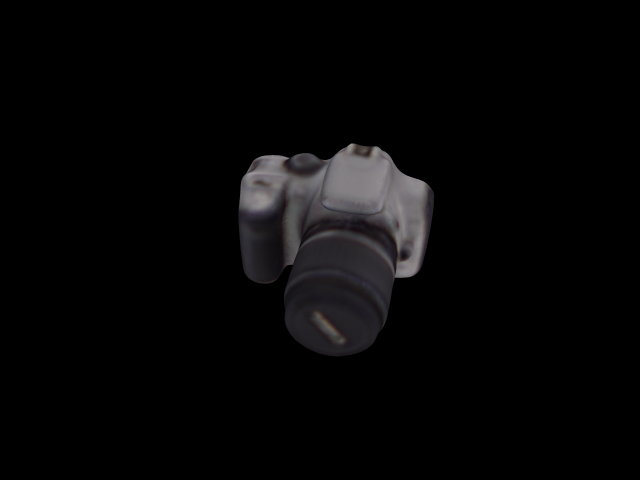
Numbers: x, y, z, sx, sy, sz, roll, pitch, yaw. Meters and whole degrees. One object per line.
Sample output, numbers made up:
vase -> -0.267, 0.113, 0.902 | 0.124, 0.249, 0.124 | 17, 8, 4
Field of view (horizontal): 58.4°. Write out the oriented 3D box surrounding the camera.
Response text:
camera -> 0.004, 0.001, 0.400 | 0.143, 0.101, 0.137 | 8, 44, 9
